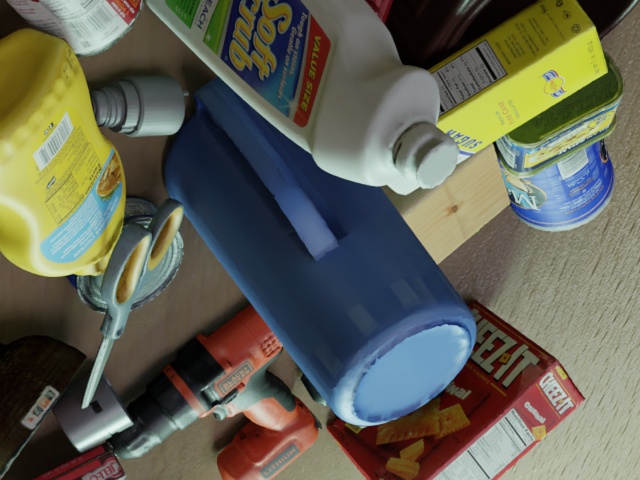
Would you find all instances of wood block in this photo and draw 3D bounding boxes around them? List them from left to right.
[{"bbox_3d":[0.047,-0.014,0.892,0.206,0.090,0.090,-39,141,-7],"label":"wood block"}]

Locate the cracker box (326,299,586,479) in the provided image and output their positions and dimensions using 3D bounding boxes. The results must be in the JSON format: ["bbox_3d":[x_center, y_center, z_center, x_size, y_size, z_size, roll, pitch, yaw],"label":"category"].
[{"bbox_3d":[0.131,0.175,1.078,0.213,0.164,0.072,-41,119,-5],"label":"cracker box"}]

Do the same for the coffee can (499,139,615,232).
[{"bbox_3d":[0.202,-0.086,0.957,0.103,0.103,0.140,-42,142,-4],"label":"coffee can"}]

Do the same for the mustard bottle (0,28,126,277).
[{"bbox_3d":[-0.164,-0.032,0.654,0.096,0.058,0.191,-60,159,-25],"label":"mustard bottle"}]

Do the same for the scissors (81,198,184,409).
[{"bbox_3d":[-0.136,0.043,0.768,0.096,0.016,0.202,-55,173,-37],"label":"scissors"}]

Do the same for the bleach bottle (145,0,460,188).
[{"bbox_3d":[-0.007,-0.115,0.613,0.067,0.251,0.103,8,119,-47],"label":"bleach bottle"}]

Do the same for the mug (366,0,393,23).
[{"bbox_3d":[0.006,-0.145,0.715,0.093,0.117,0.081,8,114,-33],"label":"mug"}]

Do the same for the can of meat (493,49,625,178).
[{"bbox_3d":[0.183,-0.099,0.831,0.102,0.057,0.084,-28,167,3],"label":"can of meat"}]

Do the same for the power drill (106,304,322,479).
[{"bbox_3d":[-0.085,0.159,0.957,0.184,0.057,0.187,-37,142,-10],"label":"power drill"}]

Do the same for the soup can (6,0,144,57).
[{"bbox_3d":[-0.151,-0.158,0.592,0.068,0.069,0.102,-43,143,-2],"label":"soup can"}]

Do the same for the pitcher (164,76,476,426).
[{"bbox_3d":[-0.005,0.001,0.728,0.148,0.243,0.145,-2,131,-39],"label":"pitcher"}]

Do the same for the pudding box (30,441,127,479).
[{"bbox_3d":[-0.211,0.217,0.881,0.089,0.039,0.114,-23,161,-26],"label":"pudding box"}]

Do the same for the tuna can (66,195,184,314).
[{"bbox_3d":[-0.145,0.010,0.782,0.086,0.034,0.086,-25,138,-25],"label":"tuna can"}]

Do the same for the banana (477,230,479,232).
[{"bbox_3d":[0.046,0.025,0.946,0.197,0.070,0.037,-38,123,-4],"label":"banana"}]

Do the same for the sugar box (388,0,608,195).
[{"bbox_3d":[0.112,-0.100,0.752,0.176,0.048,0.093,-34,159,12],"label":"sugar box"}]
